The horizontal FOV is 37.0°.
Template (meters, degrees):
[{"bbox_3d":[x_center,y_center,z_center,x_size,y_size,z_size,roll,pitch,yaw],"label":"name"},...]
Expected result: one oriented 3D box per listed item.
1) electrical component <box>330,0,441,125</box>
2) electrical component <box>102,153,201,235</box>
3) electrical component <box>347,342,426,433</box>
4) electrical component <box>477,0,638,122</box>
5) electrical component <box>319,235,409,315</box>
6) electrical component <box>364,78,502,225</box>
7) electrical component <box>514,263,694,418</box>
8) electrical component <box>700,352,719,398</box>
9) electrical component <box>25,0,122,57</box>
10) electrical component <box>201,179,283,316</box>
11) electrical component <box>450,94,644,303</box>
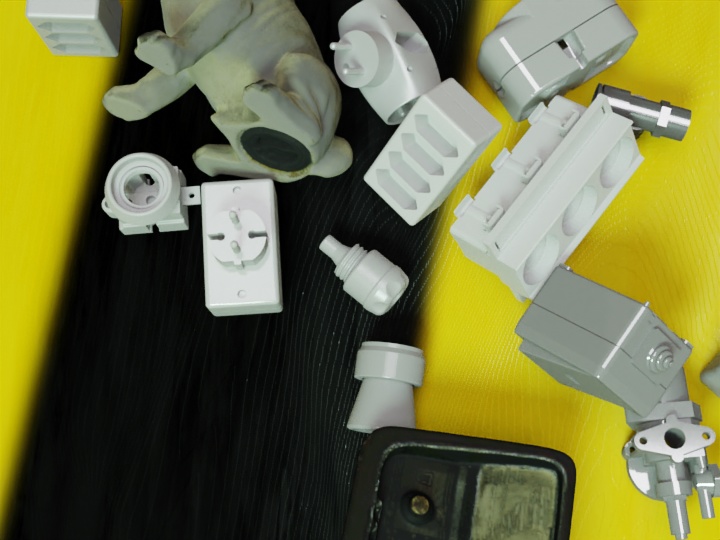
[{"bbox_3d":[0.010,-0.140,0.716,0.043,0.079,0.077,-33,78,37],"label":"electrical component"},{"bbox_3d":[-0.139,-0.049,0.705,0.066,0.055,0.048,-5,79,-1],"label":"electrical component"},{"bbox_3d":[0.017,0.077,0.686,0.045,0.045,0.055,8,78,1],"label":"electrical component"},{"bbox_3d":[0.130,-0.152,0.727,0.095,0.053,0.059,-32,81,-6],"label":"electrical component"},{"bbox_3d":[0.000,0.000,0.707,0.061,0.035,0.035,39,81,9],"label":"electrical component"},{"bbox_3d":[0.056,-0.083,0.708,0.047,0.083,0.076,45,44,8],"label":"electrical component"},{"bbox_3d":[0.151,0.048,0.659,0.062,0.096,0.061,38,86,-36],"label":"electrical component"},{"bbox_3d":[0.296,0.065,0.684,0.109,0.056,0.108,44,82,7],"label":"electrical component"},{"bbox_3d":[-0.191,-0.192,0.728,0.047,0.065,0.076,2,79,0],"label":"electrical component"},{"bbox_3d":[-0.077,-0.018,0.689,0.047,0.075,0.083,-4,79,-1],"label":"electrical component"},{"bbox_3d":[0.120,-0.050,0.698,0.063,0.078,0.121,33,79,36],"label":"electrical component"}]
